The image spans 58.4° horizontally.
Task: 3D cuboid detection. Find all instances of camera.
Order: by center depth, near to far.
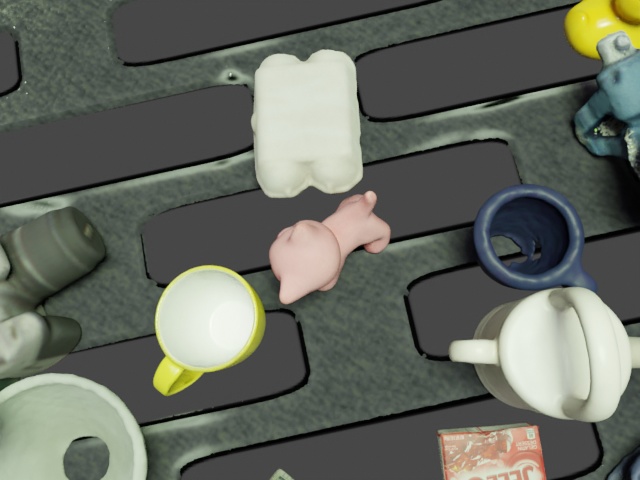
[{"bbox_3d":[-0.273,0.038,0.535,0.137,0.101,0.143,-31,78,-3],"label":"camera"}]

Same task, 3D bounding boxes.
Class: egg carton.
[{"bbox_3d":[-0.014,-0.115,0.567,0.107,0.069,0.150,-5,78,3],"label":"egg carton"}]

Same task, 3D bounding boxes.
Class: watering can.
[{"bbox_3d":[0.195,0.086,0.450,0.173,0.194,0.101,-22,78,-1],"label":"watering can"}]

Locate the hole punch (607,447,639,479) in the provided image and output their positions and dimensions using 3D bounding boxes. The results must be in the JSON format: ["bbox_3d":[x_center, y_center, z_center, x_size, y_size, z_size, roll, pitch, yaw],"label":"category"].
[{"bbox_3d":[0.315,0.211,0.471,0.109,0.091,0.101,-39,79,-5],"label":"hole punch"}]

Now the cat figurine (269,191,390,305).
[{"bbox_3d":[0.005,0.002,0.517,0.128,0.118,0.067,-40,79,-5],"label":"cat figurine"}]

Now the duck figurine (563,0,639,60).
[{"bbox_3d":[0.300,-0.229,0.563,0.104,0.086,0.077,-11,78,1],"label":"duck figurine"}]

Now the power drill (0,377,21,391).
[{"bbox_3d":[-0.357,0.133,0.466,0.229,0.208,0.076,12,80,6],"label":"power drill"}]

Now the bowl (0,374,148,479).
[{"bbox_3d":[-0.227,0.203,0.512,0.167,0.075,0.167,-1,79,3],"label":"bowl"}]

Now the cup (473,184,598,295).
[{"bbox_3d":[0.187,0.013,0.516,0.117,0.095,0.092,42,84,10],"label":"cup"}]

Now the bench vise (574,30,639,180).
[{"bbox_3d":[0.300,-0.089,0.467,0.207,0.220,0.121,41,84,10],"label":"bench vise"}]
